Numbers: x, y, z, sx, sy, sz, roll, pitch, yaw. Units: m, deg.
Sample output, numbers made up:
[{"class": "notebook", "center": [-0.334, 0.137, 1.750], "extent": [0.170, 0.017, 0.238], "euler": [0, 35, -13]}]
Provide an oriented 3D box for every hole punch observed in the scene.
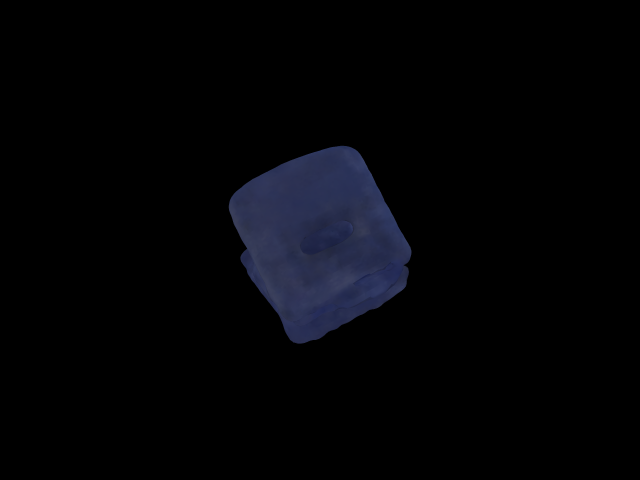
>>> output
[{"class": "hole punch", "center": [0.004, 0.001, 0.400], "extent": [0.109, 0.091, 0.101], "euler": [-26, 58, -18]}]
